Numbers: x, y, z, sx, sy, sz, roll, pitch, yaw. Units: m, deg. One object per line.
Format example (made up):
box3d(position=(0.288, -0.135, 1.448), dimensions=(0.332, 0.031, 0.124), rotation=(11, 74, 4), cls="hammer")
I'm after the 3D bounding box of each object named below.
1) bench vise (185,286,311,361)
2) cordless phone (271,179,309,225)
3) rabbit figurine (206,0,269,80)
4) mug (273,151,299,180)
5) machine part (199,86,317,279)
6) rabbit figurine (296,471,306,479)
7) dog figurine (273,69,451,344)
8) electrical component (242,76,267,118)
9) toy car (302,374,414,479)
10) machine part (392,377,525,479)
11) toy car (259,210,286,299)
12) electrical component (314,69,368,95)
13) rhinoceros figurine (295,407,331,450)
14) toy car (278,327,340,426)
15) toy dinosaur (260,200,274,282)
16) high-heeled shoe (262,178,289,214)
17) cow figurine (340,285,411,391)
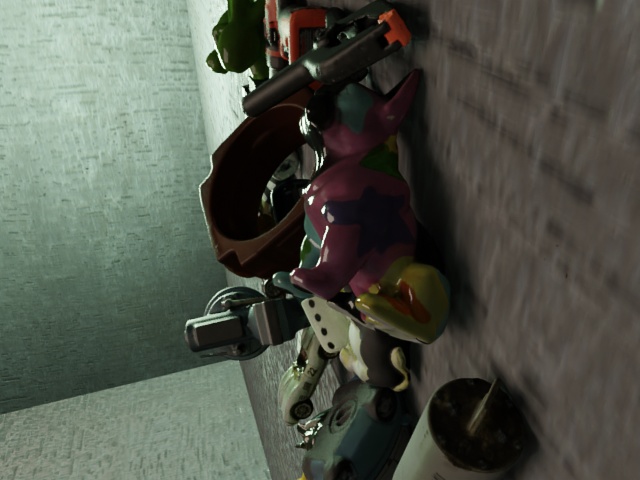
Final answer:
box3d(position=(-0.095, 0.123, 0.876), dimensions=(0.240, 0.224, 0.129), rotation=(39, -153, -87), cls="bench vise")
box3d(position=(-0.002, -0.003, 0.782), dimensions=(0.184, 0.089, 0.146), rotation=(61, -167, -74), cls="cordless phone")
box3d(position=(-0.122, -0.337, 0.901), dimensions=(0.170, 0.121, 0.159), rotation=(-98, 26, -61), cls="rabbit figurine")
box3d(position=(-0.079, -0.150, 0.950), dimensions=(0.107, 0.081, 0.109), rotation=(61, -179, 36), cls="mug")
box3d(position=(-0.043, -0.066, 0.642), dimensions=(0.201, 0.087, 0.202), rotation=(-41, 49, 20), cls="machine part")
box3d(position=(0.025, 0.345, 0.718), dimensions=(0.122, 0.173, 0.162), rotation=(-111, 13, -49), cls="rabbit figurine")
box3d(position=(0.056, -0.036, 0.484), dimensions=(0.108, 0.191, 0.219), rotation=(154, 139, -78), cls="dog figurine")
box3d(position=(-0.109, -0.244, 1.029), dimensions=(0.115, 0.058, 0.134), rotation=(-125, 27, -53), cls="electrical component")
box3d(position=(0.058, 0.242, 0.639), dimensions=(0.103, 0.161, 0.109), rotation=(38, 153, -13), cls="toy car")
box3d(position=(0.111, 0.192, 0.463), dimensions=(0.243, 0.079, 0.079), rotation=(96, 158, -48), cls="machine part")
box3d(position=(-0.105, 0.022, 1.016), dimensions=(0.089, 0.053, 0.202), rotation=(140, 115, -83), cls="toy car")
box3d(position=(0.030, -0.142, 0.553), dimensions=(0.063, 0.094, 0.021), rotation=(34, 157, 17), cls="electrical component")
box3d(position=(0.013, 0.305, 0.856), dimensions=(0.190, 0.112, 0.073), rotation=(103, 155, -75), cls="rhinoceros figurine")
box3d(position=(-0.021, 0.213, 0.896), dimensions=(0.201, 0.056, 0.074), rotation=(-66, 20, 9), cls="toy car")
box3d(position=(-0.138, -0.040, 1.206), dimensions=(0.198, 0.105, 0.471), rotation=(96, 163, -58), cls="toy dinosaur")
box3d(position=(-0.116, -0.165, 1.076), dimensions=(0.145, 0.086, 0.249), rotation=(113, 139, -60), cls="high-heeled shoe")
box3d(position=(0.060, 0.082, 0.598), dimensions=(0.098, 0.068, 0.167), rotation=(-150, 47, -64), cls="cow figurine")
